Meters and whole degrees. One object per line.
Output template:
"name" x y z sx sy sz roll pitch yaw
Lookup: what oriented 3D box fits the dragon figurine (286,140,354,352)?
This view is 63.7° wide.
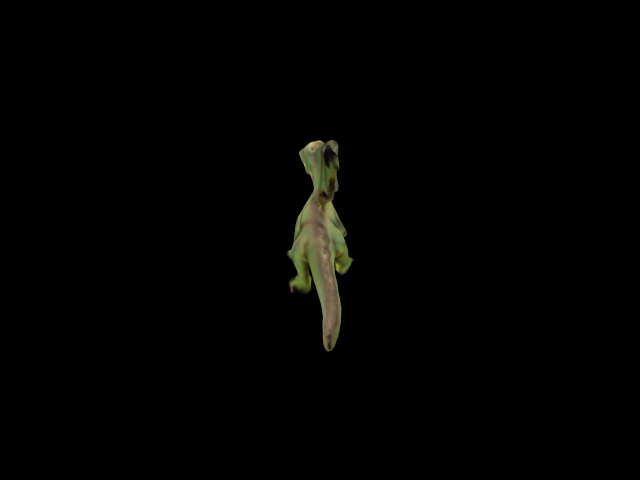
"dragon figurine" 0.003 -0.043 0.850 0.122 0.237 0.419 -4 31 -6
